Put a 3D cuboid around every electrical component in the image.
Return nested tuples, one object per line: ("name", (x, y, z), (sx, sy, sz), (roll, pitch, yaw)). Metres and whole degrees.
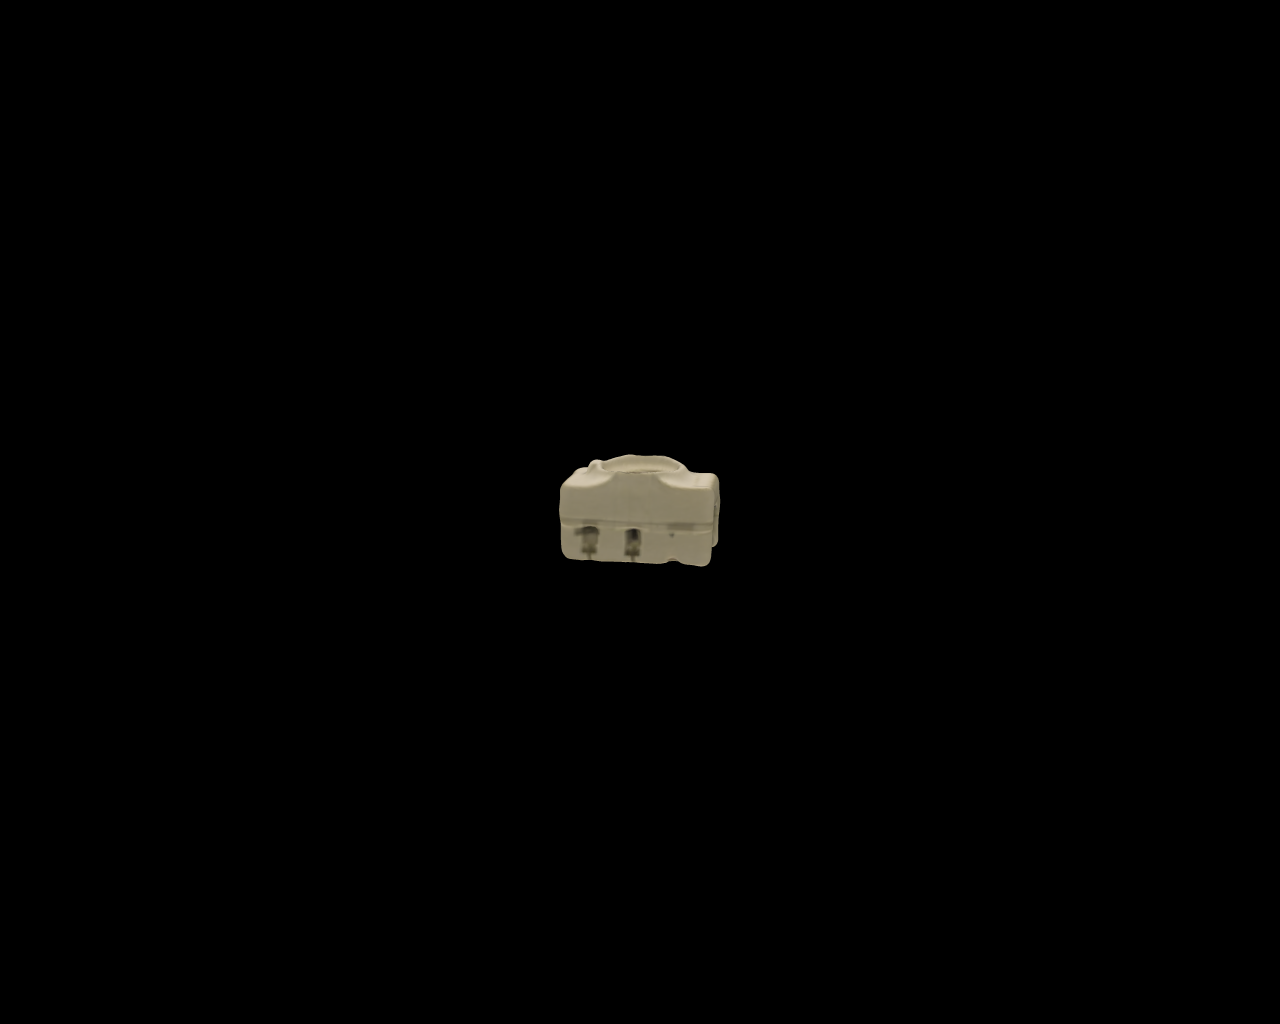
("electrical component", (0.001, -0.003, 0.650), (0.089, 0.055, 0.050), (3, 16, 9))
